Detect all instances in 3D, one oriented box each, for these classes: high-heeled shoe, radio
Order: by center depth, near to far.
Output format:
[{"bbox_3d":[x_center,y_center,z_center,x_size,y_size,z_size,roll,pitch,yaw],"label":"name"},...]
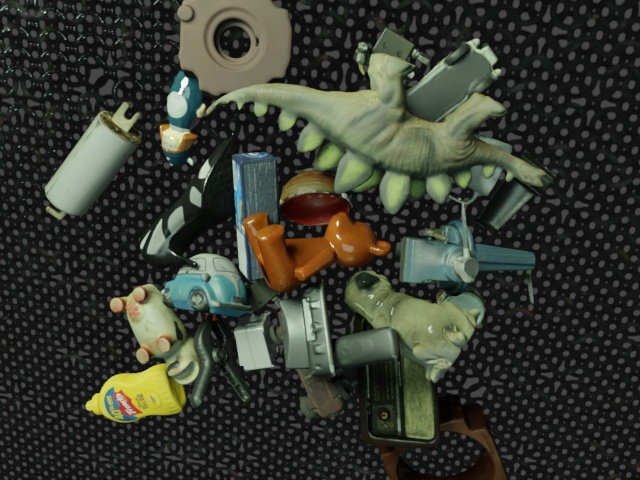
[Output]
[{"bbox_3d":[0.127,0.221,0.900,0.131,0.073,0.229,-4,84,8],"label":"radio"},{"bbox_3d":[-0.222,-0.063,0.902,0.145,0.086,0.248,21,90,35],"label":"high-heeled shoe"}]

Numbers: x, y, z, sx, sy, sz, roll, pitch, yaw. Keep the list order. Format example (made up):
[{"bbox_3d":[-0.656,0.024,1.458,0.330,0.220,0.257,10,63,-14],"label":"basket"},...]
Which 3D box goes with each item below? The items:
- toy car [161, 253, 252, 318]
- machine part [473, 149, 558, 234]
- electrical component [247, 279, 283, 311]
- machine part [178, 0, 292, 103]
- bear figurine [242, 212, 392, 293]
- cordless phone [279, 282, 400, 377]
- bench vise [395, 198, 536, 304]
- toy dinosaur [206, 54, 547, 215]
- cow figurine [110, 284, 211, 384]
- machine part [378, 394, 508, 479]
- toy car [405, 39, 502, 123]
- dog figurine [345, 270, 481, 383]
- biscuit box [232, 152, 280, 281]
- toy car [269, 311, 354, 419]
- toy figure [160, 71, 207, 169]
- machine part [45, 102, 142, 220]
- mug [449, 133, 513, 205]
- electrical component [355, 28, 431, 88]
[{"bbox_3d":[-0.188,0.075,0.912,0.162,0.109,0.103,3,78,38],"label":"toy car"},{"bbox_3d":[0.301,-0.067,0.843,0.084,0.039,0.139,36,107,-12],"label":"machine part"},{"bbox_3d":[-0.108,0.095,0.951,0.094,0.021,0.063,44,108,-10],"label":"electrical component"},{"bbox_3d":[-0.122,-0.286,0.782,0.179,0.056,0.179,-1,99,-7],"label":"machine part"},{"bbox_3d":[-0.001,0.001,0.824,0.196,0.120,0.131,-23,114,-11],"label":"bear figurine"},{"bbox_3d":[0.033,0.128,0.808,0.184,0.088,0.146,-20,70,40],"label":"cordless phone"},{"bbox_3d":[0.226,0.027,0.807,0.241,0.223,0.128,4,82,-12],"label":"bench vise"},{"bbox_3d":[0.080,-0.152,0.744,0.472,0.105,0.198,22,106,3],"label":"toy dinosaur"},{"bbox_3d":[-0.272,0.168,0.954,0.085,0.127,0.195,-30,89,14],"label":"cow figurine"},{"bbox_3d":[0.224,0.394,0.984,0.201,0.087,0.201,-20,104,12],"label":"machine part"},{"bbox_3d":[0.172,-0.212,0.799,0.202,0.056,0.073,-37,95,15],"label":"toy car"},{"bbox_3d":[0.120,0.106,0.790,0.191,0.121,0.172,35,154,9],"label":"dog figurine"},{"bbox_3d":[-0.102,-0.039,0.874,0.063,0.059,0.202,-9,111,-23],"label":"biscuit box"},{"bbox_3d":[-0.020,0.203,0.911,0.089,0.053,0.202,-33,72,22],"label":"toy car"},{"bbox_3d":[-0.220,-0.186,0.850,0.058,0.064,0.154,2,116,-41],"label":"toy figure"},{"bbox_3d":[-0.370,-0.122,0.876,0.079,0.079,0.243,41,107,-8],"label":"machine part"},{"bbox_3d":[0.219,-0.116,0.818,0.107,0.081,0.109,29,113,9],"label":"mug"},{"bbox_3d":[0.103,-0.265,0.792,0.102,0.045,0.078,35,110,-6],"label":"electrical component"}]
